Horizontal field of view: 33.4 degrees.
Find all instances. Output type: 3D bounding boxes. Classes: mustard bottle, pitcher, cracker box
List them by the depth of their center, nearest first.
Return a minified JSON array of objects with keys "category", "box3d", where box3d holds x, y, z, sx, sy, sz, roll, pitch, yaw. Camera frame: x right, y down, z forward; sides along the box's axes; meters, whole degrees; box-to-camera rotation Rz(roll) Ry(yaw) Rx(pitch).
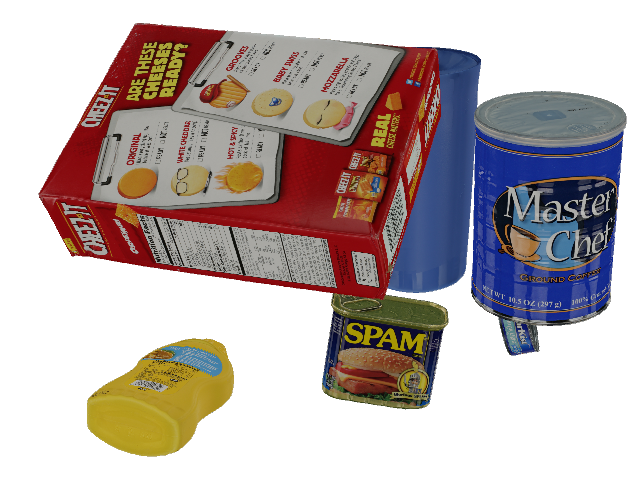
[{"category":"cracker box","box3d":[-0.043,-0.055,0.681,0.214,0.164,0.072,7,-38,16]},{"category":"mustard bottle","box3d":[-0.138,0.139,1.029,0.096,0.058,0.191,9,19,18]},{"category":"pitcher","box3d":[0.104,-0.078,1.116,0.149,0.243,0.145,-9,24,-14]}]

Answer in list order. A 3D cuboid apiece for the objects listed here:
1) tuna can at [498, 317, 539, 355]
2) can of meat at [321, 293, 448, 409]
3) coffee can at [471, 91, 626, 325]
[{"category":"tuna can","box3d":[0.225,0.088,1.225,0.034,0.086,0.086,-12,-3,15]},{"category":"can of meat","box3d":[0.054,0.096,0.933,0.102,0.084,0.057,9,18,2]},{"category":"coffee can","box3d":[0.160,-0.025,0.763,0.103,0.140,0.103,-2,25,1]}]
